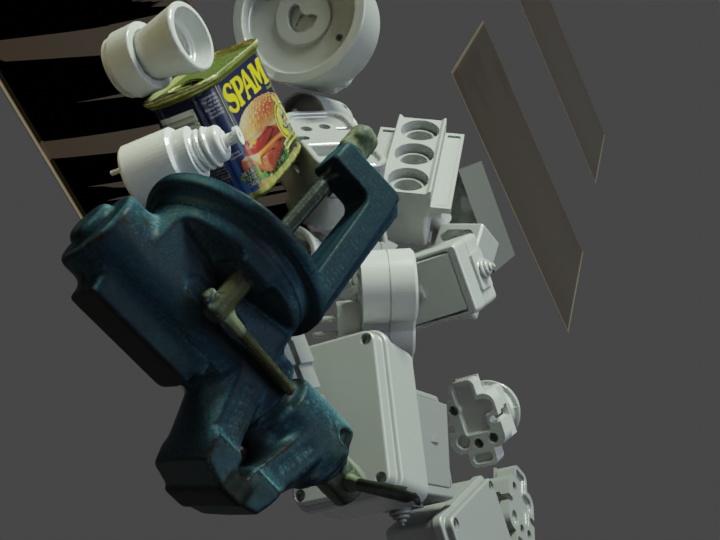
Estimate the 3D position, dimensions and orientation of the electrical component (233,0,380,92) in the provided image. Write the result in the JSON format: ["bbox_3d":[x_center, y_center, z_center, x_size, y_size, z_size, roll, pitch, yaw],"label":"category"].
[{"bbox_3d":[-0.037,-0.189,0.829,0.060,0.108,0.108,13,62,-69],"label":"electrical component"}]

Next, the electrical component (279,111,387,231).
[{"bbox_3d":[-0.023,-0.070,0.786,0.095,0.054,0.059,-127,-142,-50],"label":"electrical component"}]

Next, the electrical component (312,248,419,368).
[{"bbox_3d":[0.001,0.040,0.785,0.138,0.074,0.052,91,-5,-50],"label":"electrical component"}]

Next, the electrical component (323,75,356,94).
[{"bbox_3d":[-0.032,-0.182,0.916,0.061,0.035,0.035,54,30,-28],"label":"electrical component"}]

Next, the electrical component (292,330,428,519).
[{"bbox_3d":[-0.005,0.104,0.724,0.057,0.078,0.113,36,42,-56],"label":"electrical component"}]

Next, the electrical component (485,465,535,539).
[{"bbox_3d":[0.112,0.210,0.917,0.058,0.057,0.078,50,33,-39],"label":"electrical component"}]

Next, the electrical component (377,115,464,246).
[{"bbox_3d":[0.048,-0.080,0.967,0.121,0.079,0.063,-75,168,-50],"label":"electrical component"}]

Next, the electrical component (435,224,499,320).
[{"bbox_3d":[0.101,0.010,1.015,0.076,0.047,0.083,45,56,-46],"label":"electrical component"}]

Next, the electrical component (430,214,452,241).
[{"bbox_3d":[0.073,-0.045,1.039,0.061,0.035,0.035,64,26,-23],"label":"electrical component"}]

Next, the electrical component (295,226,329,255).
[{"bbox_3d":[-0.037,-0.007,0.771,0.055,0.045,0.045,14,61,-62],"label":"electrical component"}]

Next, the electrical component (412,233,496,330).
[{"bbox_3d":[0.069,0.011,0.917,0.061,0.096,0.061,-27,98,-62],"label":"electrical component"}]

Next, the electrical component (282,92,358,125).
[{"bbox_3d":[-0.028,-0.116,0.866,0.081,0.043,0.043,-1,75,-65],"label":"electrical component"}]

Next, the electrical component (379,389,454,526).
[{"bbox_3d":[0.033,0.139,0.796,0.062,0.061,0.096,27,50,-57],"label":"electrical component"}]

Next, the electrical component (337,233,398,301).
[{"bbox_3d":[0.000,0.000,0.849,0.064,0.042,0.081,21,54,-55],"label":"electrical component"}]

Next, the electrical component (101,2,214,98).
[{"bbox_3d":[-0.125,-0.135,0.663,0.045,0.055,0.045,44,37,-46],"label":"electrical component"}]

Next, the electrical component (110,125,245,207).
[{"bbox_3d":[-0.106,-0.066,0.637,0.040,0.078,0.040,-20,90,-80],"label":"electrical component"}]

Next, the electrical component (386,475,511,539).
[{"bbox_3d":[0.077,0.229,0.834,0.109,0.056,0.108,-18,89,-65],"label":"electrical component"}]

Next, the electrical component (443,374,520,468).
[{"bbox_3d":[0.111,0.132,0.971,0.057,0.058,0.078,-17,89,-62],"label":"electrical component"}]

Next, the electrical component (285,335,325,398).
[{"bbox_3d":[-0.051,0.074,0.688,0.066,0.048,0.055,1,65,-64],"label":"electrical component"}]
